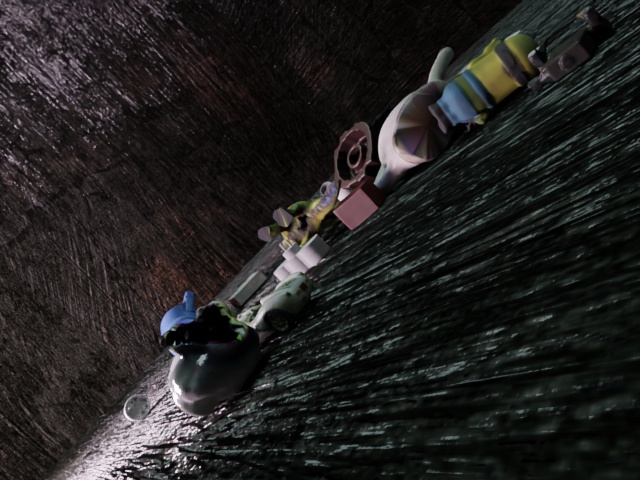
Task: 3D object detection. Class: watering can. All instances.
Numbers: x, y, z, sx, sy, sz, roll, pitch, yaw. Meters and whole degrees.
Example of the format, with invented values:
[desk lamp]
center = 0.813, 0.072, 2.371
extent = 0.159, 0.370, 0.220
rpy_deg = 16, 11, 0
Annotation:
[watering can]
center = 0.192, -0.242, 0.966
extent = 0.349, 0.104, 0.224
rpy_deg = -63, 6, -3

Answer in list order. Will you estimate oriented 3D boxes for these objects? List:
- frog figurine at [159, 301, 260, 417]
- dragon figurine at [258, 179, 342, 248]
[frog figurine]
center = -0.143, 0.177, 0.676
extent = 0.140, 0.123, 0.156
rpy_deg = -73, -8, -62
[dragon figurine]
center = 0.003, -0.058, 1.147
extent = 0.247, 0.122, 0.403
rpy_deg = -38, -1, -42
